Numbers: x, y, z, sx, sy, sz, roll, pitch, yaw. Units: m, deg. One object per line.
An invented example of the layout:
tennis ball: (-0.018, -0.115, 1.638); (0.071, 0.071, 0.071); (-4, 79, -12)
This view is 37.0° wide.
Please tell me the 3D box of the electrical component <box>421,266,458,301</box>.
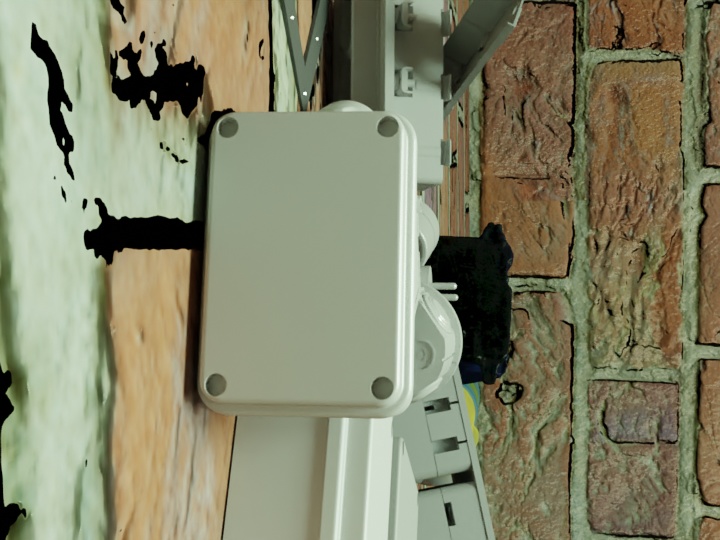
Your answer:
electrical component: (0.032, 0.015, 0.755); (0.138, 0.074, 0.052); (73, 19, -63)

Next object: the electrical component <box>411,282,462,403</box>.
electrical component: (0.021, 0.046, 0.670); (0.051, 0.080, 0.080); (-7, 97, -76)

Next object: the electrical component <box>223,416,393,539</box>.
electrical component: (-0.020, 0.104, 0.462); (0.078, 0.057, 0.113); (73, 18, -63)

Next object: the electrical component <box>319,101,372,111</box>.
electrical component: (-0.007, -0.072, 0.595); (0.062, 0.043, 0.043); (-65, 154, -74)

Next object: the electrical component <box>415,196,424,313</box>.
electrical component: (0.000, 0.000, 0.583); (0.096, 0.061, 0.061); (-68, 156, -69)

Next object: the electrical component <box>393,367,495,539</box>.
electrical component: (0.046, 0.148, 0.745); (0.105, 0.060, 0.186); (106, -27, -78)

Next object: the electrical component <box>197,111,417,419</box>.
electrical component: (-0.018, -0.001, 0.408); (0.057, 0.078, 0.113); (61, 30, -79)

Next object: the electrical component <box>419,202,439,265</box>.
electrical component: (0.030, -0.023, 0.817); (0.047, 0.055, 0.055); (-61, 150, -66)

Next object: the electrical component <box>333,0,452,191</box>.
electrical component: (0.019, -0.111, 0.664); (0.079, 0.063, 0.121); (169, -78, -73)

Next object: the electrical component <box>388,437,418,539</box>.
electrical component: (-0.002, 0.139, 0.584); (0.113, 0.057, 0.078); (75, 17, -61)
